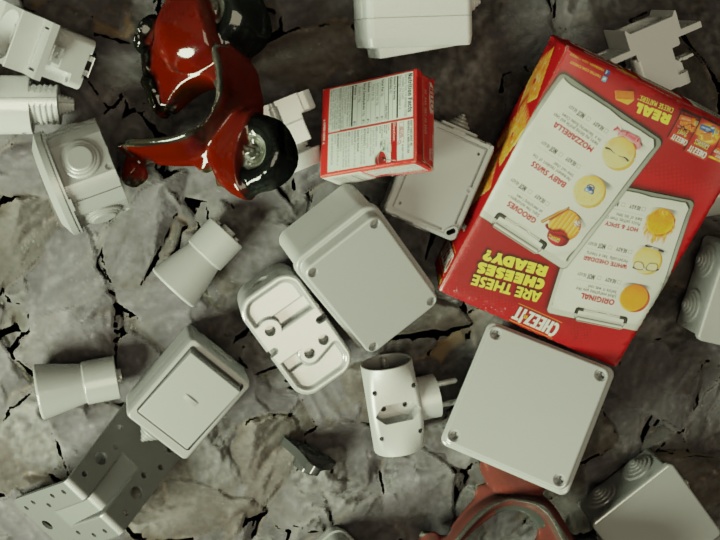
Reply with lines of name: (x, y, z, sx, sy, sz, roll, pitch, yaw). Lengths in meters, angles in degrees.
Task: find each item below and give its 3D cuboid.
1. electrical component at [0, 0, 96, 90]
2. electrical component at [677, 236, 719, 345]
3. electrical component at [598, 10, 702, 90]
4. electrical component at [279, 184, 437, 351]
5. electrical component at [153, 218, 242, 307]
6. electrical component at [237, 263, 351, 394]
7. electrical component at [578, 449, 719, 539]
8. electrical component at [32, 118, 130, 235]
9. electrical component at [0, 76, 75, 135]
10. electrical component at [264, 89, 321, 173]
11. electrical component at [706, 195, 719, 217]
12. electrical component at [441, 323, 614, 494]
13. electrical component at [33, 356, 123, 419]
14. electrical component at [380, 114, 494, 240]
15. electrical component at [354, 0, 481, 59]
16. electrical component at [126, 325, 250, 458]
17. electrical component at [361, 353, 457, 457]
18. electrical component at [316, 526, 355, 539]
electrical component: (-0.231, -0.162, 0.780, 0.064, 0.081, 0.042, 15, 101, -42)
electrical component: (0.333, 0.022, 0.933, 0.100, 0.048, 0.099, 13, 99, -13)
electrical component: (0.237, -0.174, 0.878, 0.081, 0.042, 0.063, -23, 106, -4)
electrical component: (0.000, 0.000, 0.844, 0.078, 0.057, 0.113, -38, 127, -1)
electrical component: (-0.125, -0.009, 0.848, 0.044, 0.044, 0.065, 44, 86, -15)
electrical component: (-0.054, 0.045, 0.862, 0.054, 0.059, 0.095, -35, 105, -2)
electrical component: (0.256, 0.221, 0.960, 0.100, 0.048, 0.099, -38, 105, 0)
electrical component: (-0.208, -0.070, 0.800, 0.051, 0.080, 0.080, -22, 105, -11)
electrical component: (-0.254, -0.122, 0.798, 0.081, 0.043, 0.043, -2, 102, -10)
electrical component: (-0.060, -0.103, 0.838, 0.066, 0.048, 0.055, -23, 97, -5)
electrical component: (0.276, -0.059, 0.911, 0.065, 0.044, 0.044, -19, 104, -1)
electrical component: (0.137, 0.114, 0.882, 0.109, 0.056, 0.108, 21, 81, 14)
electrical component: (-0.222, 0.090, 0.851, 0.065, 0.044, 0.044, -10, 103, -13)
electrical component: (0.062, -0.079, 0.855, 0.062, 0.061, 0.096, 23, 93, -4)
electrical component: (0.046, -0.195, 0.828, 0.096, 0.061, 0.061, -4, 102, -10)
electrical component: (-0.141, 0.102, 0.854, 0.062, 0.061, 0.096, 41, 88, -15)
electrical component: (0.045, 0.109, 0.901, 0.079, 0.043, 0.077, -11, 103, -8)
electrical component: (-0.009, 0.286, 0.921, 0.078, 0.057, 0.113, -42, 106, 0)
